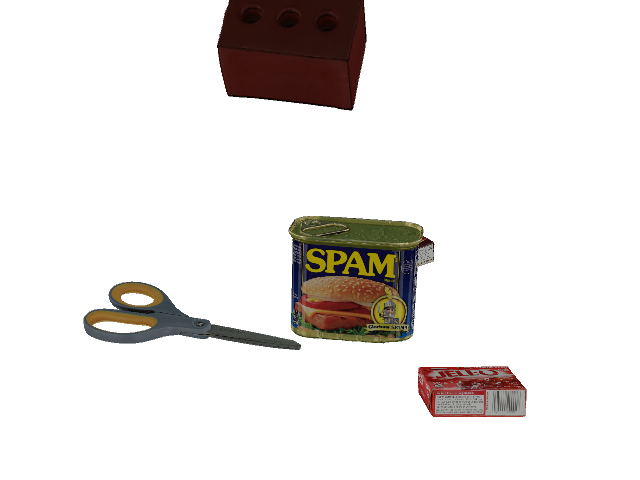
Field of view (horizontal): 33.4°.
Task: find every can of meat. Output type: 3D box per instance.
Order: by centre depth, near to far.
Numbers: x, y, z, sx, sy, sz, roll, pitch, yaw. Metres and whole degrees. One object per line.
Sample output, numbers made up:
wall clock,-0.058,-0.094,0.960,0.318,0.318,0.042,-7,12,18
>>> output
can of meat,0.026,0.030,0.827,0.102,0.084,0.057,4,18,7

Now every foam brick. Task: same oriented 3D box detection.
foam brick,-0.015,-0.114,0.619,0.078,0.053,0.051,7,-24,9

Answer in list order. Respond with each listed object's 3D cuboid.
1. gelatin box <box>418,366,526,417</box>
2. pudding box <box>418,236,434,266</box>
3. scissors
gelatin box,0.139,0.139,0.991,0.089,0.030,0.073,1,9,-3
pudding box,0.102,0.016,1.617,0.113,0.039,0.090,-20,30,-26
scissors,-0.122,0.072,1.017,0.201,0.016,0.096,2,33,-6
